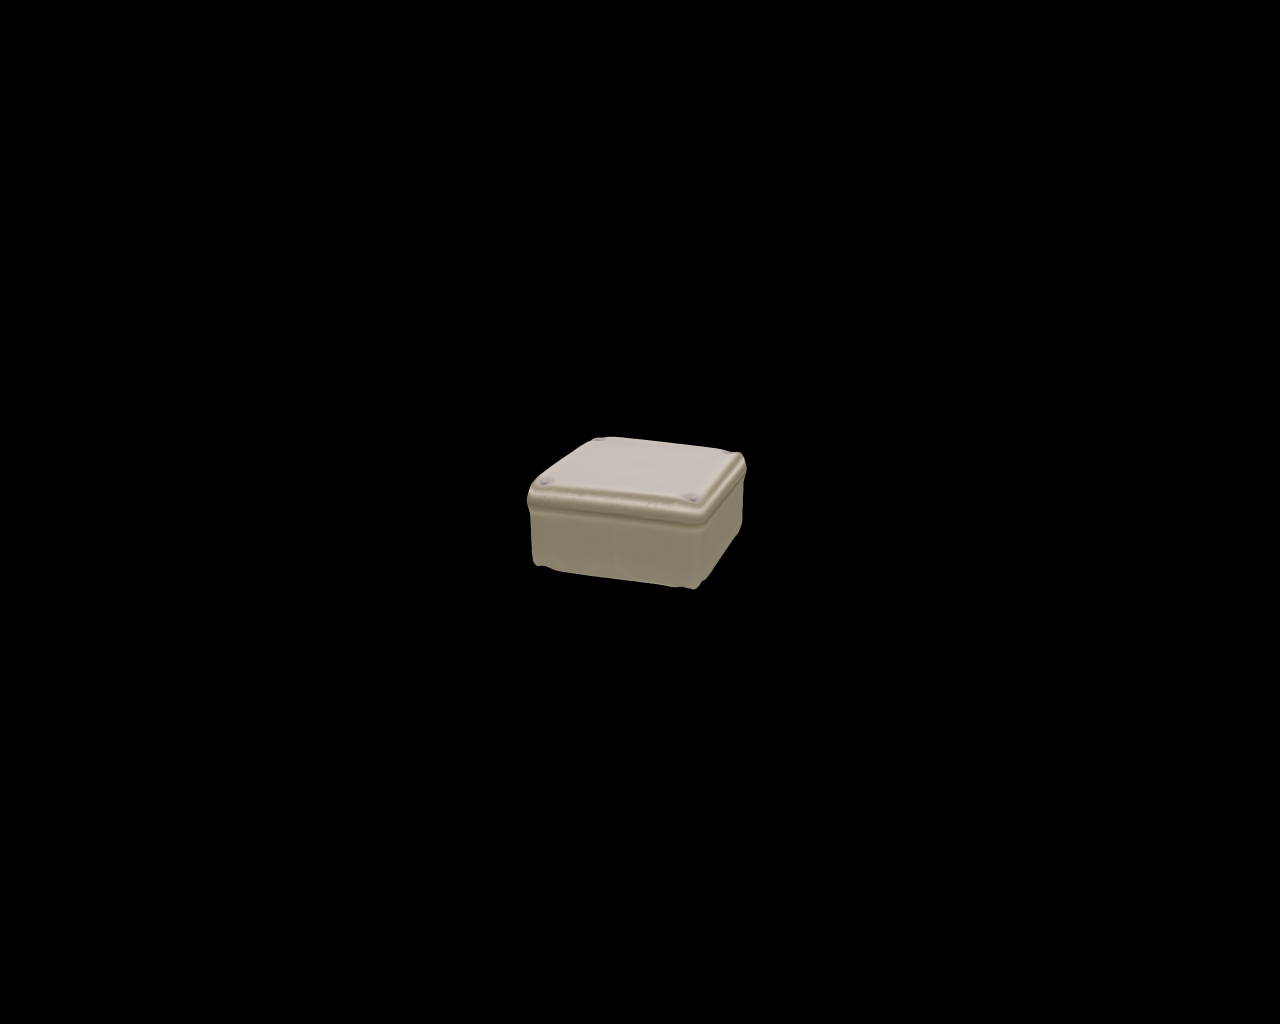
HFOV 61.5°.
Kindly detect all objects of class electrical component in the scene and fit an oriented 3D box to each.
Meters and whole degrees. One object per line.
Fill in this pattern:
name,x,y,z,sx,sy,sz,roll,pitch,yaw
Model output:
electrical component,0.001,-0.003,0.650,0.109,0.056,0.109,7,22,18
